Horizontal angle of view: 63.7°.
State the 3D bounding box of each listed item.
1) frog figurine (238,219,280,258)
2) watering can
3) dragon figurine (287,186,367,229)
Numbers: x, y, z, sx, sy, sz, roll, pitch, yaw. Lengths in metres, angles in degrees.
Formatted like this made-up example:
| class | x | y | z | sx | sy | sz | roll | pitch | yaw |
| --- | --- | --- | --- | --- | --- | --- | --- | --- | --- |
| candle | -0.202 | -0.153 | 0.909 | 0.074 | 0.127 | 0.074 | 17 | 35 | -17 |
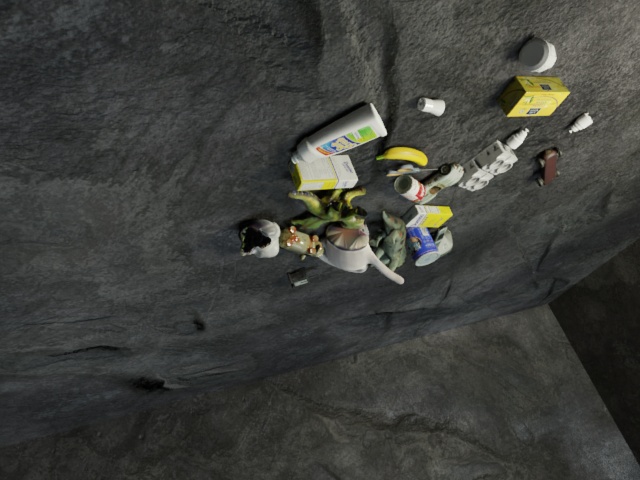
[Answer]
| class | x | y | z | sx | sy | sz | roll | pitch | yaw |
| --- | --- | --- | --- | --- | --- | --- | --- | --- | --- |
| frog figurine | -0.181 | -0.004 | 1.637 | 0.136 | 0.124 | 0.159 | -43 | -14 | 14 |
| watering can | 0.136 | 0.051 | 1.823 | 0.348 | 0.106 | 0.219 | 15 | -34 | 14 |
| dragon figurine | 0.005 | -0.082 | 1.623 | 0.409 | 0.124 | 0.239 | 7 | -29 | -38 |
